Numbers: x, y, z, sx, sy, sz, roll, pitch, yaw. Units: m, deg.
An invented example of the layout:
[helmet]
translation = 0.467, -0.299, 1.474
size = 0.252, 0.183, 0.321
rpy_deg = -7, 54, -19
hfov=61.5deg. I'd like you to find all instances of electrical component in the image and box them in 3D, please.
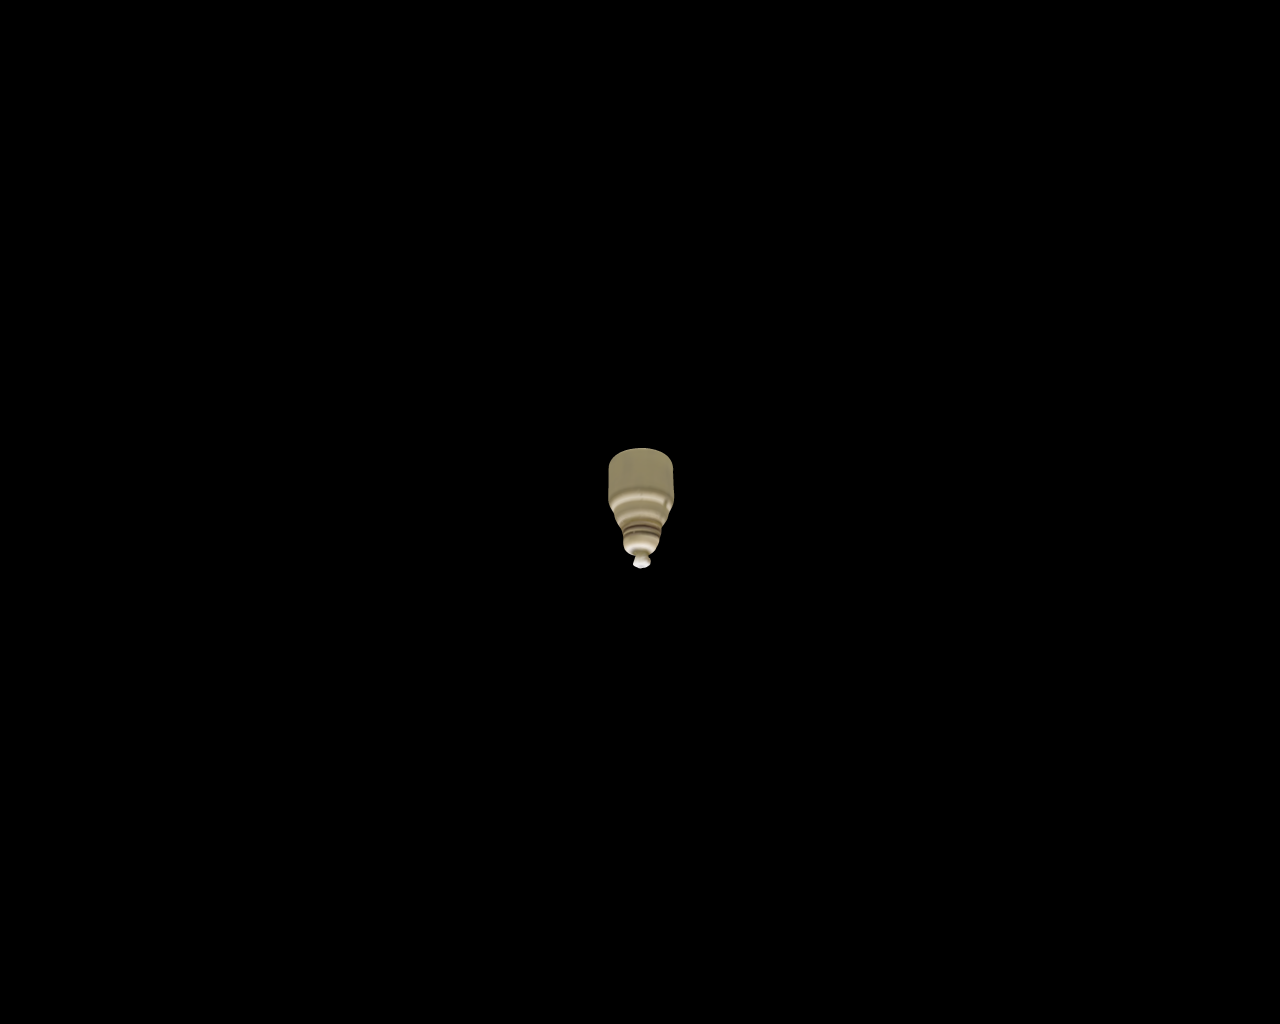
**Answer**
[electrical component]
translation = 0.001, -0.003, 0.650
size = 0.040, 0.078, 0.040
rpy_deg = 0, -28, 0
